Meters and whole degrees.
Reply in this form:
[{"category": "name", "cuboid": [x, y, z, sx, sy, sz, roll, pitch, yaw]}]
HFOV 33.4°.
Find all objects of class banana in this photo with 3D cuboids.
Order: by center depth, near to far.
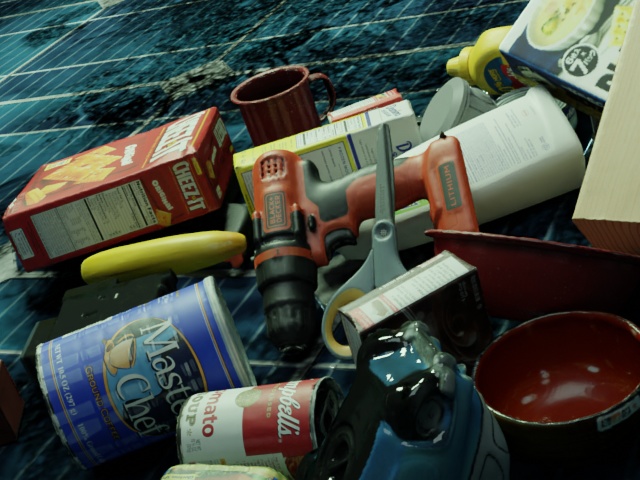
[{"category": "banana", "cuboid": [-0.160, 0.018, 0.988, 0.198, 0.037, 0.069, -11, 7, 37]}]

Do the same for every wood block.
[{"category": "wood block", "cuboid": [0.269, -0.086, 0.793, 0.091, 0.090, 0.206, 6, 68, 38]}]

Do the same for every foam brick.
[{"category": "foam brick", "cuboid": [-0.293, 0.144, 0.886, 0.078, 0.053, 0.051, -18, 28, 2]}]

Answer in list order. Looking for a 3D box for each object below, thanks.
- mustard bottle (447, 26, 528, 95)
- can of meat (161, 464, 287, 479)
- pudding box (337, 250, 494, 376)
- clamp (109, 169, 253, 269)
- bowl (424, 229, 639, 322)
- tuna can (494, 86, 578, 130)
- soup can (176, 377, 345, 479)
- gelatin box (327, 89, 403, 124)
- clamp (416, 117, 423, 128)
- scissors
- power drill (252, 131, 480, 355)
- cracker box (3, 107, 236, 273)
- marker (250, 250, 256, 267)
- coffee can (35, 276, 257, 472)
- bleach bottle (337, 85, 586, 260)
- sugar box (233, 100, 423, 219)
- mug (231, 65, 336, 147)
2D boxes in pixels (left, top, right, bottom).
[{"category": "mustard bottle", "cuboid": [0.218, -0.185, 1.103, 0.192, 0.096, 0.058, 3, 70, 38]}, {"category": "can of meat", "cuboid": [-0.071, 0.186, 0.661, 0.102, 0.057, 0.083, -4, 29, 28]}, {"category": "pudding box", "cuboid": [0.069, 0.075, 0.709, 0.090, 0.113, 0.039, -28, 32, -15]}, {"category": "clamp", "cuboid": [-0.115, -0.019, 1.080, 0.164, 0.036, 0.210, -32, 26, -21]}, {"category": "bowl", "cuboid": [0.150, 0.030, 0.751, 0.162, 0.055, 0.162, 8, -2, 0]}, {"category": "tuna can", "cuboid": [0.210, -0.121, 1.055, 0.086, 0.034, 0.086, -15, 28, 8]}, {"category": "soup can", "cuboid": [-0.037, 0.132, 0.724, 0.102, 0.068, 0.068, -10, 29, 21]}, {"category": "gelatin box", "cuboid": [0.055, -0.094, 1.047, 0.073, 0.089, 0.030, -20, 25, -2]}, {"category": "clamp", "cuboid": [0.043, -0.099, 1.121, 0.171, 0.039, 0.120, -15, 33, 0]}, {"category": "scissors", "cuboid": [0.034, 0.009, 0.830, 0.096, 0.016, 0.202, -19, 65, 9]}, {"category": "power drill", "cuboid": [0.036, -0.005, 0.875, 0.188, 0.057, 0.184, -10, 64, 8]}, {"category": "cracker box", "cuboid": [-0.203, -0.058, 1.108, 0.214, 0.072, 0.164, -18, 21, 9]}, {"category": "marker", "cuboid": [-0.007, 0.001, 0.992, 0.121, 0.020, 0.020, -19, 28, 2]}, {"category": "coffee can", "cuboid": [-0.127, 0.100, 0.803, 0.140, 0.103, 0.103, -22, 28, -3]}, {"category": "bleach bottle", "cuboid": [0.102, -0.049, 0.952, 0.251, 0.068, 0.102, -21, 48, 1]}, {"category": "sugar box", "cuboid": [0.014, -0.061, 1.013, 0.176, 0.093, 0.048, -17, 28, 3]}, {"category": "mug", "cuboid": [-0.034, -0.146, 1.207, 0.117, 0.081, 0.093, -29, 29, -17]}]
